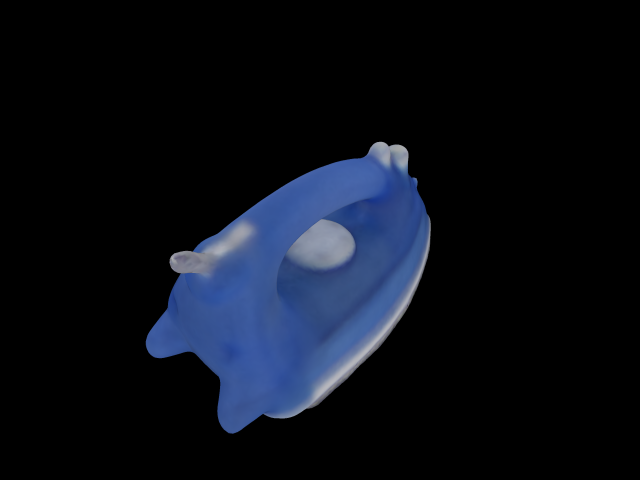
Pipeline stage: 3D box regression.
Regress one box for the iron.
[{"bbox_3d":[0.004,0.001,0.400,0.118,0.141,0.259,33,54,29],"label":"iron"}]
